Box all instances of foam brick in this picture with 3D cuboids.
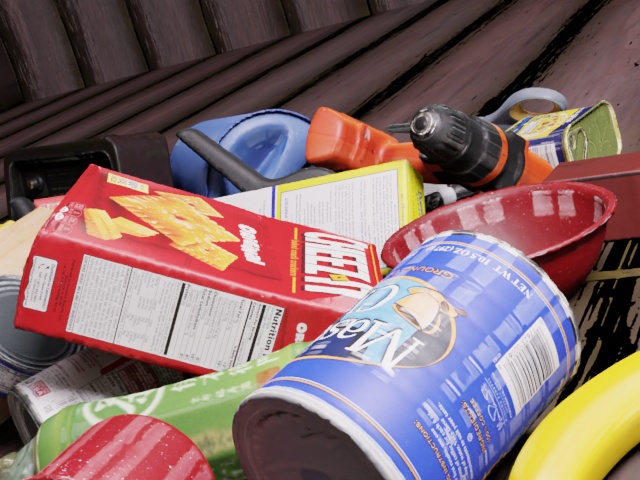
[{"bbox_3d":[0.213,-0.031,0.795,0.078,0.051,0.052,-6,18,32],"label":"foam brick"}]

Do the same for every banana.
[{"bbox_3d":[0.154,0.082,0.504,0.197,0.037,0.070,-23,15,-19],"label":"banana"}]

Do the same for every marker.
[{"bbox_3d":[0.093,-0.030,0.970,0.121,0.020,0.020,-22,17,-16],"label":"marker"}]

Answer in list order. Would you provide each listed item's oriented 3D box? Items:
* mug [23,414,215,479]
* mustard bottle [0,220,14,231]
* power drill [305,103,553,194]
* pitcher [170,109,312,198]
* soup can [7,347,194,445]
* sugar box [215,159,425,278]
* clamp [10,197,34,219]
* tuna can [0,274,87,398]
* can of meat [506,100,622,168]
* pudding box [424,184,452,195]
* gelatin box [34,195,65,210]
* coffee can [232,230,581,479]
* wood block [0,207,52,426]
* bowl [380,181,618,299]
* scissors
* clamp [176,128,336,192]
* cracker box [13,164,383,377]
[{"bbox_3d":[-0.110,0.135,0.506,0.117,0.093,0.081,-4,15,18],"label":"mug"},{"bbox_3d":[-0.321,0.057,0.913,0.191,0.058,0.096,-54,13,-28],"label":"mustard bottle"},{"bbox_3d":[0.080,-0.072,0.885,0.188,0.057,0.184,12,-7,42],"label":"power drill"},{"bbox_3d":[-0.069,-0.072,1.088,0.149,0.145,0.243,15,2,-21],"label":"pitcher"},{"bbox_3d":[-0.139,0.102,0.684,0.102,0.068,0.069,-27,19,-29],"label":"soup can"},{"bbox_3d":[-0.005,0.001,0.838,0.176,0.093,0.048,-10,-23,25],"label":"sugar box"},{"bbox_3d":[-0.286,0.008,1.106,0.172,0.120,0.039,-2,-16,34],"label":"clamp"},{"bbox_3d":[-0.203,0.066,0.721,0.034,0.086,0.086,-50,0,28],"label":"tuna can"},{"bbox_3d":[0.208,-0.081,0.954,0.084,0.057,0.101,-6,19,41],"label":"can of meat"},{"bbox_3d":[0.099,-0.068,1.053,0.114,0.039,0.089,-4,20,38],"label":"pudding box"},{"bbox_3d":[-0.228,-0.014,1.008,0.073,0.030,0.089,-9,-19,-12],"label":"gelatin box"},{"bbox_3d":[0.043,0.074,0.500,0.103,0.103,0.140,0,31,46],"label":"coffee can"},{"bbox_3d":[-0.244,0.061,0.836,0.090,0.091,0.205,22,26,9],"label":"wood block"},{"bbox_3d":[0.126,0.013,0.728,0.162,0.055,0.162,-16,16,5],"label":"bowl"},{"bbox_3d":[0.157,-0.121,1.038,0.202,0.096,0.016,10,61,16],"label":"scissors"},{"bbox_3d":[-0.041,-0.007,0.910,0.210,0.164,0.036,8,-10,15],"label":"clamp"},{"bbox_3d":[-0.067,0.024,0.686,0.213,0.072,0.164,15,16,-5],"label":"cracker box"}]
